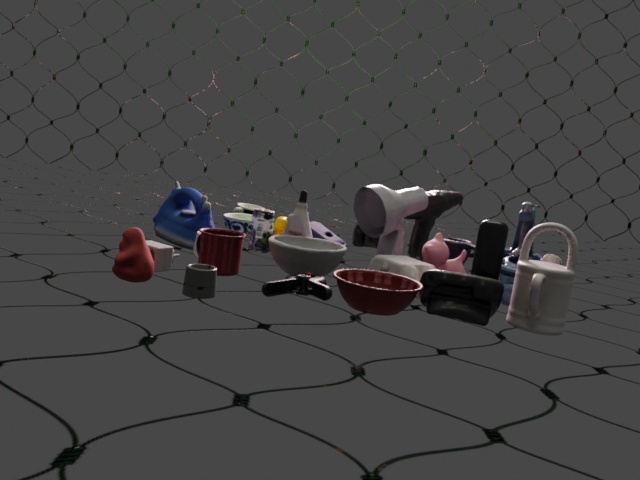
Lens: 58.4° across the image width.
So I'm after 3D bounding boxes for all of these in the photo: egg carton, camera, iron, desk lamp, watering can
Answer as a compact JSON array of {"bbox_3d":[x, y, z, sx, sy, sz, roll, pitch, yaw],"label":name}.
[{"bbox_3d":[0.169,0.074,1.178,0.107,0.069,0.149,3,10,-32],"label":"egg carton"},{"bbox_3d":[0.172,-0.021,1.728,0.143,0.101,0.137,8,8,1],"label":"camera"},{"bbox_3d":[-0.308,-0.060,1.385,0.119,0.141,0.257,1,11,-39],"label":"iron"},{"bbox_3d":[0.177,-0.025,1.360,0.204,0.213,0.117,2,10,-35],"label":"desk lamp"},{"bbox_3d":[0.404,0.064,1.038,0.101,0.194,0.173,9,8,6],"label":"watering can"}]

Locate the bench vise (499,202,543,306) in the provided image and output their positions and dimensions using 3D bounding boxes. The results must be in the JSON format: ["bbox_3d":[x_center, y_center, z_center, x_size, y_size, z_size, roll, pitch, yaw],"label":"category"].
[{"bbox_3d":[0.428,0.023,1.252,0.121,0.220,0.207,9,8,6],"label":"bench vise"}]

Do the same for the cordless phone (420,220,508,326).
[{"bbox_3d":[0.261,0.049,1.032,0.147,0.185,0.094,9,8,5],"label":"cordless phone"}]

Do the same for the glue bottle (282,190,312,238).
[{"bbox_3d":[-0.049,-0.028,1.302,0.078,0.173,0.037,10,8,13],"label":"glue bottle"}]

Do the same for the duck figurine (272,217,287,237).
[{"bbox_3d":[-0.103,-0.018,1.490,0.077,0.086,0.104,9,8,4],"label":"duck figurine"}]

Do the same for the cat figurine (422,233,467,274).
[{"bbox_3d":[0.285,0.044,1.324,0.128,0.118,0.067,5,9,-19],"label":"cat figurine"}]

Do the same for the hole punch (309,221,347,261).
[{"bbox_3d":[0.013,0.005,1.426,0.101,0.091,0.109,11,9,18],"label":"hole punch"}]

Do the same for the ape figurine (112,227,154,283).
[{"bbox_3d":[-0.319,0.023,0.977,0.076,0.092,0.078,11,9,23],"label":"ape figurine"}]

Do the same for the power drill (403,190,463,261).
[{"bbox_3d":[0.302,-0.039,1.600,0.230,0.208,0.075,2,10,-37],"label":"power drill"}]

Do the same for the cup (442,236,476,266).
[{"bbox_3d":[0.345,0.047,1.446,0.092,0.095,0.117,0,11,-44],"label":"cup"}]

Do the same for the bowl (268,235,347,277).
[{"bbox_3d":[-0.030,0.040,1.204,0.167,0.075,0.167,8,8,-1],"label":"bowl"}]
